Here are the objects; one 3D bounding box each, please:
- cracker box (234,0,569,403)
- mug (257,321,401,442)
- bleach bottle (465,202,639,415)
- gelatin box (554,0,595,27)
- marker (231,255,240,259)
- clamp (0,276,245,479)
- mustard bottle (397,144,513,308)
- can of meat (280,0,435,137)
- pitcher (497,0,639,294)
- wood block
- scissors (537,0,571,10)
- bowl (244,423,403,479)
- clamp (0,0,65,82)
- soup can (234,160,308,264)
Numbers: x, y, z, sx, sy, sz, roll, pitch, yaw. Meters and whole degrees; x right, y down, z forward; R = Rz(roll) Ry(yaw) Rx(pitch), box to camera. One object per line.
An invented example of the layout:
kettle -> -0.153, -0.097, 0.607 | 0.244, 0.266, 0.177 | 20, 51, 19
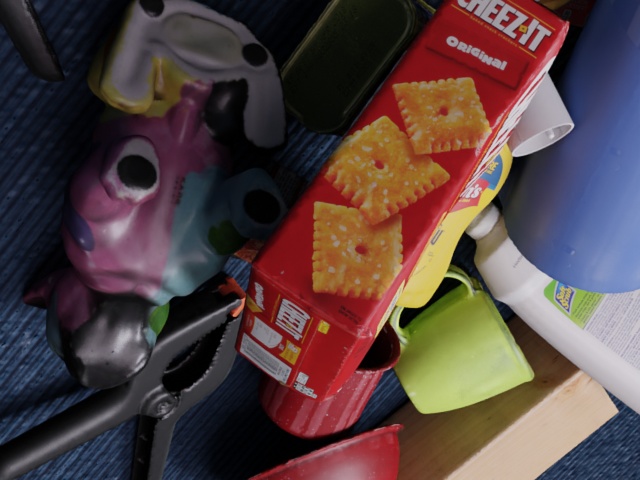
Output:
cracker box -> 0.042, -0.023, 0.600 | 0.213, 0.072, 0.164 | -54, 174, -21
mug -> 0.008, 0.092, 0.810 | 0.117, 0.093, 0.082 | -33, 152, -56
bleach bottle -> 0.217, 0.046, 0.841 | 0.250, 0.068, 0.102 | 38, 71, -9
gelatin box -> 0.202, -0.184, 0.744 | 0.089, 0.030, 0.073 | 4, 120, -31
marker -> -0.027, 0.016, 0.771 | 0.120, 0.020, 0.020 | 20, 111, -38
clamp -> -0.130, 0.111, 0.763 | 0.164, 0.036, 0.210 | 19, 111, -51
mustard bottle -> 0.082, -0.046, 0.759 | 0.096, 0.058, 0.192 | 22, 110, -26
can of meat -> 0.025, -0.111, 0.656 | 0.102, 0.057, 0.083 | -52, 169, 14
pitcher -> 0.226, -0.081, 0.716 | 0.149, 0.145, 0.243 | -10, 143, -17
wood block -> 0.140, 0.166, 0.926 | 0.206, 0.090, 0.090 | -40, 132, 2
scissors -> 0.128, -0.157, 0.637 | 0.096, 0.202, 0.016 | -17, 86, -10
bowl -> 0.001, 0.200, 0.844 | 0.162, 0.055, 0.162 | -20, 165, -6
clamp -> -0.159, -0.170, 0.550 | 0.120, 0.039, 0.171 | -45, 132, 6
soup can -> -0.005, 0.001, 0.710 | 0.102, 0.068, 0.069 | 29, 109, -4
